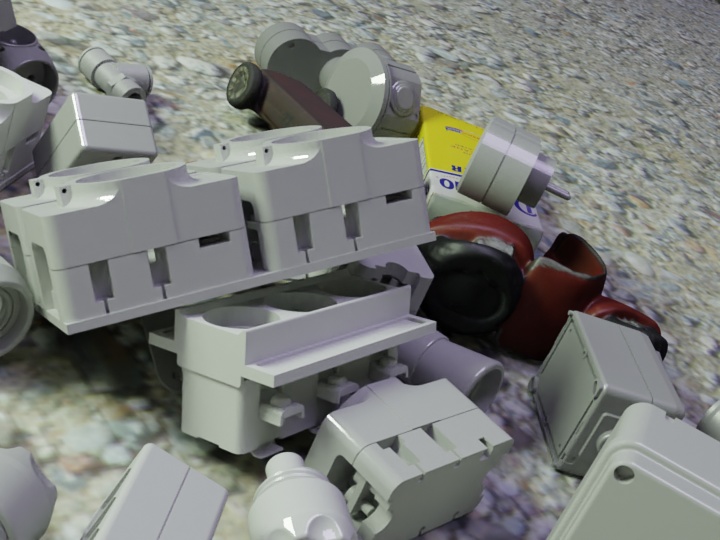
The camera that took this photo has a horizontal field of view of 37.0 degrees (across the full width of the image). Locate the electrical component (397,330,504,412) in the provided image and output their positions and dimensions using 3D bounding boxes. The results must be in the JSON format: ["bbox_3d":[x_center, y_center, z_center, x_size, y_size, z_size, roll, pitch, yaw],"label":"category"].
[{"bbox_3d":[0.042,0.054,0.604,0.065,0.044,0.044,34,28,29],"label":"electrical component"}]

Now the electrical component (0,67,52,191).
[{"bbox_3d":[-0.257,-0.074,0.575,0.105,0.060,0.186,24,26,1],"label":"electrical component"}]

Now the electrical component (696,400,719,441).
[{"bbox_3d":[0.240,0.108,0.659,0.045,0.045,0.055,-2,36,-41],"label":"electrical component"}]

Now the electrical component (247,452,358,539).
[{"bbox_3d":[-0.026,0.104,0.453,0.043,0.043,0.062,12,28,-22],"label":"electrical component"}]

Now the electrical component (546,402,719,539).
[{"bbox_3d":[0.120,0.125,0.455,0.078,0.113,0.057,30,24,12],"label":"electrical component"}]

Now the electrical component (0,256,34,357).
[{"bbox_3d":[-0.183,0.011,0.496,0.055,0.048,0.066,33,27,35],"label":"electrical component"}]

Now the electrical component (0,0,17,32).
[{"bbox_3d":[-0.277,-0.183,0.680,0.121,0.063,0.079,18,40,29],"label":"electrical component"}]

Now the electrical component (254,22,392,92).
[{"bbox_3d":[-0.020,-0.173,0.959,0.138,0.052,0.073,6,31,-31],"label":"electrical component"}]

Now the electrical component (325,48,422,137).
[{"bbox_3d":[0.009,-0.141,0.894,0.051,0.080,0.080,7,30,-40],"label":"electrical component"}]

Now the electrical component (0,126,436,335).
[{"bbox_3d":[-0.072,-0.029,0.535,0.186,0.060,0.105,-15,14,-26],"label":"electrical component"}]

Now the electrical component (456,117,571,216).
[{"bbox_3d":[0.114,-0.067,0.751,0.074,0.052,0.138,26,13,3],"label":"electrical component"}]

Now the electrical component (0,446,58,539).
[{"bbox_3d":[-0.140,0.093,0.382,0.043,0.043,0.062,25,27,4],"label":"electrical component"}]

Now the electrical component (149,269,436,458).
[{"bbox_3d":[-0.030,0.043,0.525,0.079,0.063,0.121,14,17,36],"label":"electrical component"}]

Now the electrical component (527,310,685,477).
[{"bbox_3d":[0.144,0.078,0.616,0.061,0.061,0.096,18,27,-12],"label":"electrical component"}]

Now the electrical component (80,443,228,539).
[{"bbox_3d":[-0.068,0.119,0.389,0.076,0.047,0.083,34,25,-9],"label":"electrical component"}]

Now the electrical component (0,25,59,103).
[{"bbox_3d":[-0.255,-0.137,0.711,0.077,0.044,0.079,38,31,28],"label":"electrical component"}]

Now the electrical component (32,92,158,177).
[{"bbox_3d":[-0.151,-0.052,0.624,0.047,0.066,0.076,1,63,-38],"label":"electrical component"}]

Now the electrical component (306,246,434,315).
[{"bbox_3d":[0.000,0.000,0.651,0.050,0.055,0.089,11,29,-25],"label":"electrical component"}]

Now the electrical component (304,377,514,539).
[{"bbox_3d":[0.019,0.089,0.508,0.089,0.050,0.056,-9,42,-47],"label":"electrical component"}]
